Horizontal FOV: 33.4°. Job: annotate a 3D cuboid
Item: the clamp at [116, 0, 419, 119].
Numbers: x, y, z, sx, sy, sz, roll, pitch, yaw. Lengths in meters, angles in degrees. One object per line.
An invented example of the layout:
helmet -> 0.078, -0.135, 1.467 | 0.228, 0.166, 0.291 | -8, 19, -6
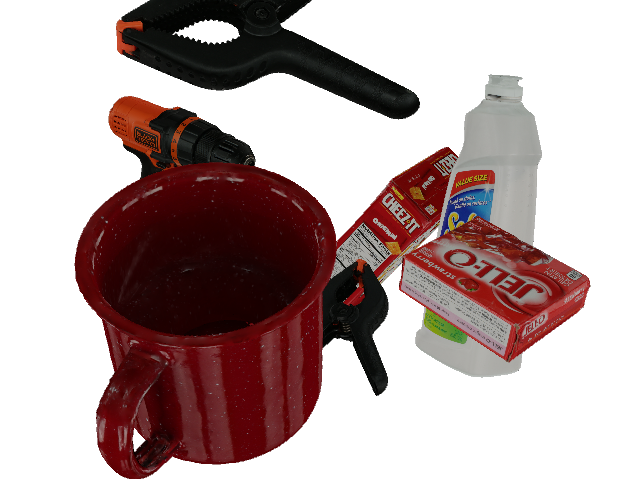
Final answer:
clamp -> -0.036, -0.143, 0.754 | 0.209, 0.164, 0.036 | -12, -27, -14

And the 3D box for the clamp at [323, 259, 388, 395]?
clamp -> 0.033, 0.089, 1.087 | 0.120, 0.171, 0.039 | 17, -40, 18

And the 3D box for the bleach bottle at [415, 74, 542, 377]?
bleach bottle -> 0.140, -0.016, 0.917 | 0.068, 0.251, 0.103 | -3, 15, -29

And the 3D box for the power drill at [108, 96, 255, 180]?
power drill -> -0.142, -0.046, 1.113 | 0.185, 0.188, 0.057 | 25, 36, 32

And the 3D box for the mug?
mug -> -0.045, 0.038, 0.398 | 0.093, 0.081, 0.117 | 16, 47, 17

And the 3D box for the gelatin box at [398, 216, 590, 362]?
gelatin box -> 0.104, 0.026, 0.643 | 0.073, 0.030, 0.089 | -26, 45, -37

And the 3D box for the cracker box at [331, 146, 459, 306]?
cracker box -> 0.075, -0.004, 1.272 | 0.214, 0.072, 0.163 | -48, -8, 34
